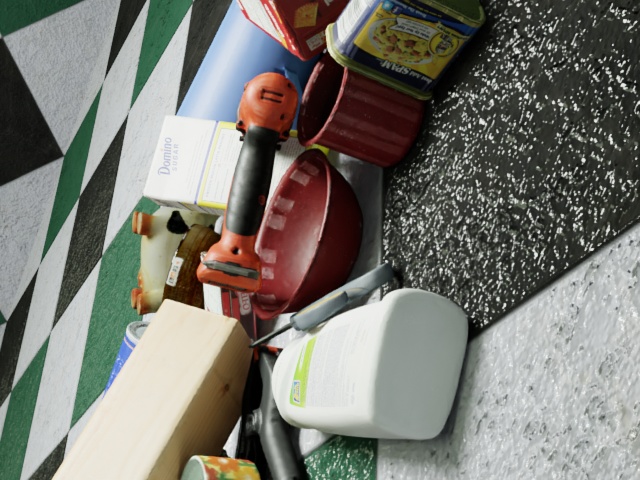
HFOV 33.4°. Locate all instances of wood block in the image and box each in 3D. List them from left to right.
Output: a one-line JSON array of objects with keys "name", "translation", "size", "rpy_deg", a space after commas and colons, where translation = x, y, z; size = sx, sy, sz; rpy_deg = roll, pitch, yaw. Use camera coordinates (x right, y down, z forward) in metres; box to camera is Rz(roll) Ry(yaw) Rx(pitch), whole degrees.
[{"name": "wood block", "translation": [-0.143, 0.170, 0.978], "size": [0.090, 0.091, 0.206], "rpy_deg": [13, 58, 28]}]

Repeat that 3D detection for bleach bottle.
[{"name": "bleach bottle", "translation": [0.019, 0.098, 0.820], "size": [0.251, 0.068, 0.102], "rpy_deg": [-17, 56, 67]}]

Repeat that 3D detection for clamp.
[{"name": "clamp", "translation": [-0.043, 0.169, 0.948], "size": [0.120, 0.039, 0.171], "rpy_deg": [-31, 52, 52]}]

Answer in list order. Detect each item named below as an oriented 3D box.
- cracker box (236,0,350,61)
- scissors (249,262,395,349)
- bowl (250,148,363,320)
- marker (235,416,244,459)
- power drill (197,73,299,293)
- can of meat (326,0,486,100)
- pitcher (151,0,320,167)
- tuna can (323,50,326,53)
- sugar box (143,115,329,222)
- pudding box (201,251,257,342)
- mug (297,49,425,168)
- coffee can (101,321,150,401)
[{"name": "cracker box", "translation": [0.009, -0.256, 0.989], "size": [0.164, 0.072, 0.214], "rpy_deg": [-33, 27, -3]}, {"name": "scissors", "translation": [-0.021, 0.070, 0.891], "size": [0.202, 0.016, 0.096], "rpy_deg": [-32, -3, 37]}, {"name": "bowl", "translation": [-0.006, 0.001, 0.965], "size": [0.162, 0.055, 0.162], "rpy_deg": [-51, 30, 44]}, {"name": "marker", "translation": [-0.070, 0.190, 1.022], "size": [0.020, 0.020, 0.121], "rpy_deg": [-39, 39, 55]}, {"name": "power drill", "translation": [-0.065, -0.048, 0.961], "size": [0.184, 0.057, 0.187], "rpy_deg": [141, 140, -84]}, {"name": "can of meat", "translation": [0.069, -0.172, 0.857], "size": [0.084, 0.102, 0.057], "rpy_deg": [-52, 29, 38]}, {"name": "pitcher", "translation": [-0.076, -0.156, 1.180], "size": [0.243, 0.149, 0.145], "rpy_deg": [-66, -6, 8]}, {"name": "tuna can", "translation": [0.036, -0.219, 1.065], "size": [0.086, 0.033, 0.086], "rpy_deg": [-50, 30, 44]}, {"name": "sugar box", "translation": [-0.086, -0.070, 1.086], "size": [0.176, 0.048, 0.093], "rpy_deg": [10, 79, 26]}, {"name": "pudding box", "translation": [-0.094, 0.068, 1.109], "size": [0.114, 0.039, 0.090], "rpy_deg": [-135, 40, -64]}, {"name": "mug", "translation": [0.033, -0.115, 0.924], "size": [0.093, 0.081, 0.117], "rpy_deg": [-68, 21, 9]}, {"name": "coffee can", "translation": [-0.194, 0.177, 1.221], "size": [0.140, 0.102, 0.103], "rpy_deg": [-68, 21, 10]}]
